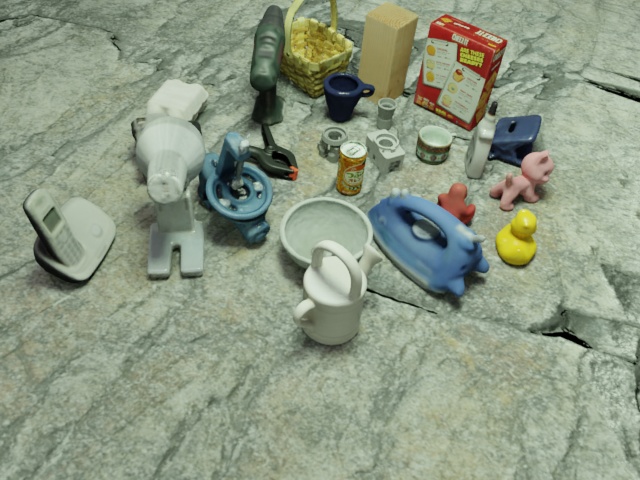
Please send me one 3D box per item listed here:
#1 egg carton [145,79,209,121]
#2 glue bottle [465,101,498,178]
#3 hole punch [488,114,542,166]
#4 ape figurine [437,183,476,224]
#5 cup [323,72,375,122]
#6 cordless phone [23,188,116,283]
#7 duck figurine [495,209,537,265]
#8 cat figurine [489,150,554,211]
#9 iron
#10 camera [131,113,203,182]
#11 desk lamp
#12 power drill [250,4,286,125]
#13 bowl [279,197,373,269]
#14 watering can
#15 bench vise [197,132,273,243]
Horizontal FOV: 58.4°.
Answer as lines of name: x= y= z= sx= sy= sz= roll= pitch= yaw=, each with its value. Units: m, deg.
egg carton: x=-0.319 y=-0.298 z=1.278 sx=0.107 sy=0.069 sz=0.150 roll=14 pitch=49 yaw=7
glue bottle: x=0.341 y=-0.215 z=1.196 sx=0.037 sy=0.173 sz=0.078 roll=7 pitch=49 yaw=1
hole punch: x=0.430 y=-0.232 z=1.274 sx=0.101 sy=0.091 sz=0.109 roll=20 pitch=50 yaw=13
ape figurine: x=0.265 y=-0.073 z=1.119 sx=0.077 sy=0.092 sz=0.076 roll=38 pitch=56 yaw=25
cup: x=0.064 y=-0.323 z=1.318 sx=0.118 sy=0.095 sz=0.091 roll=1 pitch=49 yaw=-4
cordless phone: x=-0.422 y=-0.032 z=0.959 sx=0.094 sy=0.185 sz=0.147 roll=10 pitch=49 yaw=4
duck figurine: x=0.379 y=-0.012 z=1.080 sx=0.077 sy=0.086 sz=0.104 roll=15 pitch=49 yaw=9
cat figurine: x=0.422 y=-0.133 z=1.169 sx=0.128 sy=0.118 sz=0.067 roll=-19 pitch=53 yaw=-20
iron: x=0.185 y=-0.021 z=1.033 sx=0.257 sy=0.141 sz=0.119 roll=38 pitch=56 yaw=25
camera: x=-0.309 y=-0.203 z=1.175 sx=0.137 sy=0.101 sz=0.143 roll=-11 pitch=51 yaw=-14
desk lamp: x=-0.254 y=-0.077 z=0.995 sx=0.118 sy=0.213 sz=0.203 roll=-4 pitch=49 yaw=-8
power drill: x=-0.114 y=-0.376 z=1.273 sx=0.075 sy=0.208 sz=0.229 roll=4 pitch=49 yaw=-1
bowl: x=0.010 y=0.004 z=1.040 sx=0.167 sy=0.075 sz=0.167 roll=3 pitch=49 yaw=-3
watering can: x=0.027 y=0.069 z=0.905 sx=0.100 sy=0.194 sz=0.173 roll=21 pitch=50 yaw=13
bench vise: x=-0.174 y=-0.117 z=1.033 sx=0.207 sy=0.220 sz=0.122 roll=28 pitch=52 yaw=19
